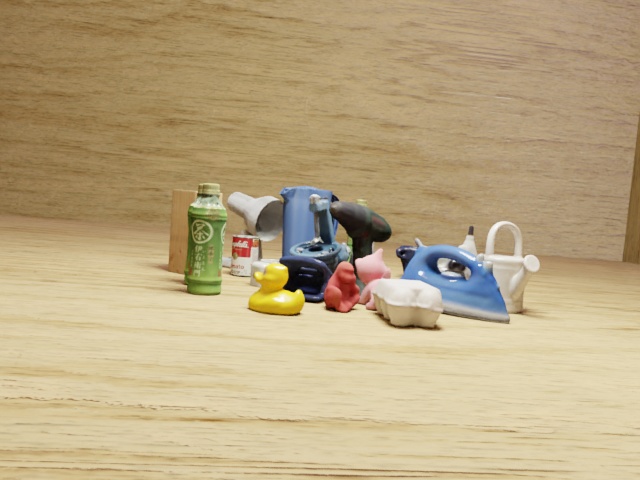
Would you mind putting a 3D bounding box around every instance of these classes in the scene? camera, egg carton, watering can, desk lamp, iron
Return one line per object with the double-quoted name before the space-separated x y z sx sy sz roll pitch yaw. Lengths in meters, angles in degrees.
"camera" 0.361 0.087 1.457 0.143 0.101 0.137 5 4 9
"egg carton" 0.158 0.113 1.039 0.107 0.069 0.150 4 4 -10
"watering can" 0.406 0.057 1.249 0.101 0.194 0.172 1 5 -43
"desk lamp" -0.198 -0.025 1.600 0.202 0.213 0.118 8 5 38
"iron" 0.281 0.078 1.182 0.119 0.141 0.257 1 5 -44

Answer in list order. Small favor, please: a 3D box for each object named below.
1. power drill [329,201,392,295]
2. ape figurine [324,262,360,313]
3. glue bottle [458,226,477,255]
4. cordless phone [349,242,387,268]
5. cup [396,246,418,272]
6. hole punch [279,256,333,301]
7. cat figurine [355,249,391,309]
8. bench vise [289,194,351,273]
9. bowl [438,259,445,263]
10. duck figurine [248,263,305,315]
"power drill" 0.086 0.021 1.299 0.075 0.208 0.230 7 4 33
"ape figurine" 0.044 0.088 1.100 0.078 0.092 0.076 3 4 -29
"glue bottle" 0.418 0.046 1.617 0.078 0.173 0.037 4 4 -15
"cordless phone" 0.136 0.023 1.515 0.094 0.185 0.148 6 4 21
"cup" 0.269 0.067 1.705 0.118 0.095 0.091 2 5 -37
"hole punch" -0.029 0.076 1.194 0.108 0.091 0.101 6 4 19
"cat figurine" 0.114 0.076 1.171 0.067 0.118 0.127 4 4 -17
"bench vise" 0.001 0.004 1.362 0.121 0.220 0.208 6 4 15
"bowl" 0.414 0.086 1.751 0.167 0.075 0.167 5 4 0
"duck figurine" -0.076 0.086 1.028 0.104 0.086 0.078 6 4 22
